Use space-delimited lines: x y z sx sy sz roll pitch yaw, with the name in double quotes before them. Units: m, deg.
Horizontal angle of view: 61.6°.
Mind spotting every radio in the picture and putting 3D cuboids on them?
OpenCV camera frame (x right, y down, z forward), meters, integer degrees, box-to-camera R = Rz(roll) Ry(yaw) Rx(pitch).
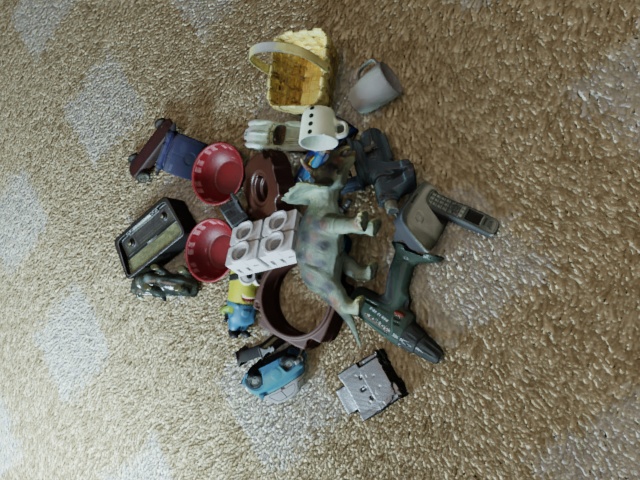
"radio" -0.438 -0.005 1.434 0.229 0.073 0.131 -35 71 19

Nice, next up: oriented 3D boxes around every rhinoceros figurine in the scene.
"rhinoceros figurine" -0.406 0.113 1.392 0.190 0.112 0.073 -2 67 14

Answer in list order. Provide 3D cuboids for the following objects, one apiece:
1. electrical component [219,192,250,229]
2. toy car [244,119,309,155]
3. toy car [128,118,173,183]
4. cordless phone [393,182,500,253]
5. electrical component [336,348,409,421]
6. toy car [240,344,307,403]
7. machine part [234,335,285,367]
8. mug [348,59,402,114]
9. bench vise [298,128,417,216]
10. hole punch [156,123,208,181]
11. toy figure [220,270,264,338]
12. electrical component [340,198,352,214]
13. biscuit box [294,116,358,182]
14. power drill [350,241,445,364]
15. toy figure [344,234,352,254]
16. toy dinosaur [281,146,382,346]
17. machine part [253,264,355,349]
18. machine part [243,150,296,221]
"electrical component" -0.203 -0.059 1.293 0.048 0.119 0.075 -35 62 -10
"toy car" -0.101 -0.251 1.302 0.202 0.056 0.073 9 89 27
"toy car" -0.458 -0.246 1.482 0.202 0.053 0.089 -45 57 19
"cordless phone" 0.251 -0.026 1.065 0.184 0.146 0.088 23 140 18
"electrical component" 0.104 0.312 1.139 0.134 0.058 0.115 -39 67 17
"toy car" -0.091 0.311 1.221 0.162 0.109 0.103 -27 96 10
"machine part" -0.141 0.258 1.263 0.139 0.084 0.039 -25 100 31
"mug" 0.111 -0.340 1.193 0.107 0.081 0.109 -33 76 29
"bench vise" 0.079 -0.130 1.153 0.241 0.128 0.223 -16 69 7
"hole punch" -0.353 -0.216 1.397 0.092 0.115 0.142 26 97 18
"toy figure" -0.189 0.140 1.291 0.089 0.082 0.180 12 93 31
"electrical component" 0.030 -0.066 1.236 0.063 0.021 0.094 42 103 23
"biscuit box" 0.009 -0.183 1.237 0.059 0.062 0.202 33 100 25
"power drill" 0.185 0.117 1.114 0.232 0.086 0.207 24 103 29
"toy figure" -0.002 -0.005 1.226 0.155 0.057 0.064 17 80 28
"toy dinosaur" 0.014 0.022 1.073 0.192 0.131 0.404 15 112 26
"machine part" -0.039 0.129 1.215 0.201 0.087 0.201 23 97 26
"machine part" -0.121 -0.121 1.258 0.180 0.056 0.179 11 103 54
